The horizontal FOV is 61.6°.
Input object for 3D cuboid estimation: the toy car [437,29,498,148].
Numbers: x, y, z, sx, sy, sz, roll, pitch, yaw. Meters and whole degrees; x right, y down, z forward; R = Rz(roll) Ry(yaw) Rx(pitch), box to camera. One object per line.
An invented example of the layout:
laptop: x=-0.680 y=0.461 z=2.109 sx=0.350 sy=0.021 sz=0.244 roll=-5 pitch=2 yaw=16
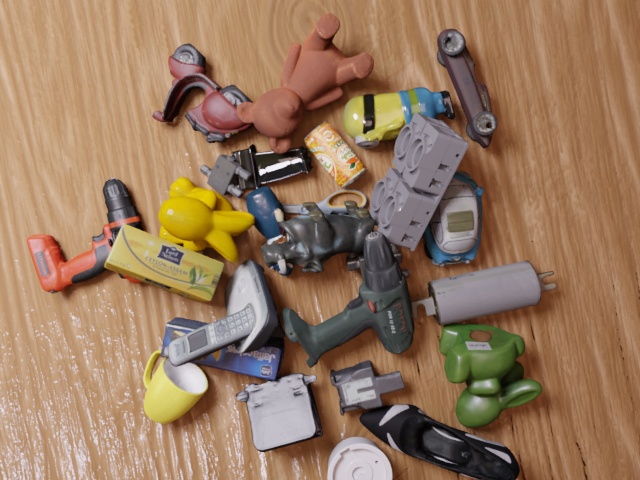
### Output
toy car: x=0.244 y=-0.248 z=0.879 sx=0.053 sy=0.089 sz=0.202 roll=-23 pitch=90 yaw=6

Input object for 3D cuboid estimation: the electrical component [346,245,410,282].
electrical component: x=0.096 y=0.038 z=0.919 sx=0.102 sy=0.045 sz=0.078 roll=-15 pitch=120 yaw=5

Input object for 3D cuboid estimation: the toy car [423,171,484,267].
toy car: x=0.216 y=-0.036 z=0.882 sx=0.109 sy=0.103 sz=0.161 roll=-4 pitch=90 yaw=3

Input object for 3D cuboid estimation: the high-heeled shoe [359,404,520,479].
high-heeled shoe: x=0.189 y=0.337 z=0.873 sx=0.249 sy=0.145 sz=0.086 roll=10 pitch=91 yaw=0

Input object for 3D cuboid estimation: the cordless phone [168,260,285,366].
cordless phone: x=-0.161 y=0.126 z=0.875 sx=0.184 sy=0.088 sz=0.147 roll=-22 pitch=47 yaw=-3

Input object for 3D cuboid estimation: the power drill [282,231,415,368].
power drill: x=0.045 y=0.109 z=0.869 sx=0.207 sy=0.086 sz=0.231 roll=-27 pitch=122 yaw=2

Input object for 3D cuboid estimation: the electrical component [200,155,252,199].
electrical component: x=-0.162 y=-0.113 z=0.917 sx=0.094 sy=0.021 sz=0.063 roll=34 pitch=112 yaw=18

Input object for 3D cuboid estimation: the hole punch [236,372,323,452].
hole punch: x=-0.060 y=0.296 z=0.919 sx=0.142 sy=0.092 sz=0.116 roll=-16 pitch=63 yaw=5

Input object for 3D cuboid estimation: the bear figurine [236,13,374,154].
bear figurine: x=-0.029 y=-0.241 z=0.855 sx=0.120 sy=0.132 sz=0.196 roll=46 pitch=71 yaw=-17

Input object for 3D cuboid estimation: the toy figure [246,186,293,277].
toy figure: x=-0.076 y=-0.013 z=0.907 sx=0.058 sy=0.064 sz=0.154 roll=-27 pitch=109 yaw=-16

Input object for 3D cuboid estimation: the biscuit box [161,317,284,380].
biscuit box: x=-0.163 y=0.184 z=0.920 sx=0.203 sy=0.063 sz=0.059 roll=11 pitch=94 yaw=2

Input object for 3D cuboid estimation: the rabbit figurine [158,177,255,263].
rabbit figurine: x=-0.194 y=-0.024 z=0.861 sx=0.162 sy=0.173 sz=0.122 roll=26 pitch=89 yaw=5

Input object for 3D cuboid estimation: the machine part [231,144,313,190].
machine part: x=-0.083 y=-0.128 z=0.917 sx=0.139 sy=0.039 sz=0.084 roll=-6 pitch=87 yaw=10

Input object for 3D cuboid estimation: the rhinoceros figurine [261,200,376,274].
rhinoceros figurine: x=-0.002 y=-0.003 z=0.866 sx=0.190 sy=0.073 sz=0.112 roll=-11 pitch=114 yaw=-17

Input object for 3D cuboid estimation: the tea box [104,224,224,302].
tea box: x=-0.251 y=0.041 z=0.866 sx=0.169 sy=0.098 sz=0.068 roll=24 pitch=74 yaw=-17

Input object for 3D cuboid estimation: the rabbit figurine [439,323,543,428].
rabbit figurine: x=0.275 y=0.231 z=0.900 sx=0.159 sy=0.121 sz=0.170 roll=-3 pitch=110 yaw=-5

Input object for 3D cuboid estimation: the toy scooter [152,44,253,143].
toy scooter: x=-0.204 y=-0.226 z=0.903 sx=0.184 sy=0.075 sz=0.135 roll=42 pitch=93 yaw=3

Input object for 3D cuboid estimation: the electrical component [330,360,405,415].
electrical component: x=0.082 y=0.247 z=0.922 sx=0.119 sy=0.048 sz=0.074 roll=-19 pitch=91 yaw=2

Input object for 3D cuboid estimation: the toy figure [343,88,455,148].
toy figure: x=0.128 y=-0.209 z=0.891 sx=0.180 sy=0.082 sz=0.089 roll=-16 pitch=80 yaw=7

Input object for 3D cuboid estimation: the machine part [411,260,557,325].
machine part: x=0.271 y=0.088 z=0.896 sx=0.243 sy=0.079 sz=0.079 roll=-12 pitch=92 yaw=3
